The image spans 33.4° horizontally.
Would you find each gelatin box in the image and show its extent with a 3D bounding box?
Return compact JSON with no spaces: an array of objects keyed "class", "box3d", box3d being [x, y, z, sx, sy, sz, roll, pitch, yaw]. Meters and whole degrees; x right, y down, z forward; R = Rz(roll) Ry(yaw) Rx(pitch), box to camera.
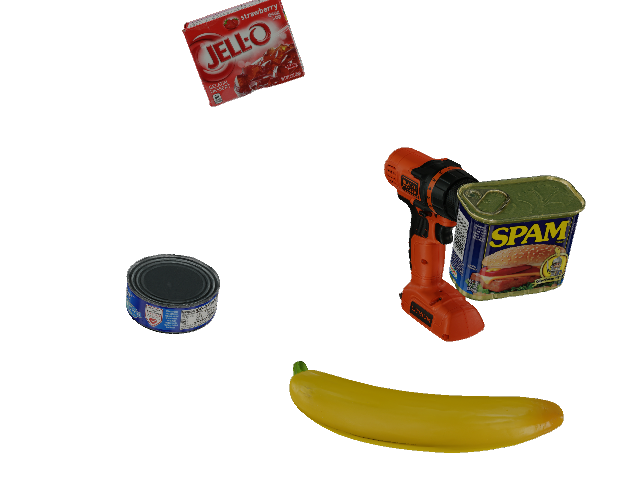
[{"class":"gelatin box","box3d":[-0.067,-0.166,0.931,0.089,0.073,0.030,-18,23,5]}]

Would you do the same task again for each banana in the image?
[{"class":"banana","box3d":[0.056,0.109,0.704,0.198,0.037,0.069,8,33,25]}]

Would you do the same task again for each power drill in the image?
[{"class":"power drill","box3d":[0.132,0.007,1.118,0.057,0.188,0.185,-14,26,-21]}]

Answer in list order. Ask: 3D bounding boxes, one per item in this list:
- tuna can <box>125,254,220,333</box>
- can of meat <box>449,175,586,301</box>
[{"class":"tuna can","box3d":[-0.137,0.049,0.990,0.086,0.034,0.086,7,31,-5]},{"class":"can of meat","box3d":[0.160,-0.001,0.888,0.102,0.084,0.057,-6,36,-15]}]
